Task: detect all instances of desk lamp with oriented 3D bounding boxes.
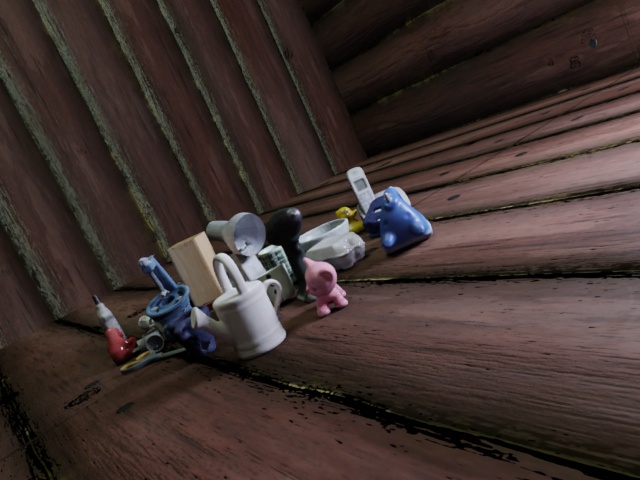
[{"bbox_3d":[-0.234,0.033,1.642,0.202,0.214,0.118,-14,14,45],"label":"desk lamp"}]

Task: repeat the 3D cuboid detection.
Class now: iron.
[{"bbox_3d":[0.185,-0.066,1.360,0.118,0.141,0.258,-22,10,12],"label":"iron"}]

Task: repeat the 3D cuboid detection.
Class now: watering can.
[{"bbox_3d":[-0.152,0.117,1.056,0.100,0.194,0.173,-15,14,42],"label":"watering can"}]

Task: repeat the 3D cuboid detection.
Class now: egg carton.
[{"bbox_3d":[0.037,0.033,1.406,0.150,0.069,0.107,-15,14,44],"label":"egg carton"}]

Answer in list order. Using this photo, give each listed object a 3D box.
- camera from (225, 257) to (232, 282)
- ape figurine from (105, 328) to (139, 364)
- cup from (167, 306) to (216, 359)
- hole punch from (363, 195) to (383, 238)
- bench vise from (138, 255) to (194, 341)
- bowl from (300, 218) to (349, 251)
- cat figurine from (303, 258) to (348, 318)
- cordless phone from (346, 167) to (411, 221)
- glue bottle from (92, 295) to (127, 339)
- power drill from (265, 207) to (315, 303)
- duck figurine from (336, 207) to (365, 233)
[{"bbox_3d":[-0.294,0.093,1.801,0.137,0.101,0.143,-29,11,-24],"label":"camera"},{"bbox_3d":[-0.511,0.263,1.456,0.077,0.092,0.076,-20,11,23],"label":"ape figurine"},{"bbox_3d":[-0.256,0.199,1.172,0.091,0.095,0.118,-23,10,9],"label":"cup"},{"bbox_3d":[0.173,-0.068,1.546,0.108,0.091,0.101,-15,14,42],"label":"hole punch"},{"bbox_3d":[-0.401,0.137,1.481,0.121,0.220,0.207,-27,10,-11],"label":"bench vise"},{"bbox_3d":[0.015,0.006,1.591,0.167,0.075,0.167,-24,10,5],"label":"bowl"},{"bbox_3d":[0.003,0.079,1.104,0.067,0.118,0.127,-25,10,-1],"label":"cat figurine"},{"bbox_3d":[0.165,-0.137,1.654,0.147,0.185,0.094,-26,10,-9],"label":"cordless phone"},{"bbox_3d":[-0.578,0.227,1.570,0.037,0.173,0.078,-32,12,-35],"label":"glue bottle"},{"bbox_3d":[-0.049,0.026,1.243,0.076,0.208,0.229,-28,10,-18],"label":"power drill"},{"bbox_3d":[0.076,-0.055,1.729,0.104,0.086,0.077,-21,11,18],"label":"duck figurine"}]
